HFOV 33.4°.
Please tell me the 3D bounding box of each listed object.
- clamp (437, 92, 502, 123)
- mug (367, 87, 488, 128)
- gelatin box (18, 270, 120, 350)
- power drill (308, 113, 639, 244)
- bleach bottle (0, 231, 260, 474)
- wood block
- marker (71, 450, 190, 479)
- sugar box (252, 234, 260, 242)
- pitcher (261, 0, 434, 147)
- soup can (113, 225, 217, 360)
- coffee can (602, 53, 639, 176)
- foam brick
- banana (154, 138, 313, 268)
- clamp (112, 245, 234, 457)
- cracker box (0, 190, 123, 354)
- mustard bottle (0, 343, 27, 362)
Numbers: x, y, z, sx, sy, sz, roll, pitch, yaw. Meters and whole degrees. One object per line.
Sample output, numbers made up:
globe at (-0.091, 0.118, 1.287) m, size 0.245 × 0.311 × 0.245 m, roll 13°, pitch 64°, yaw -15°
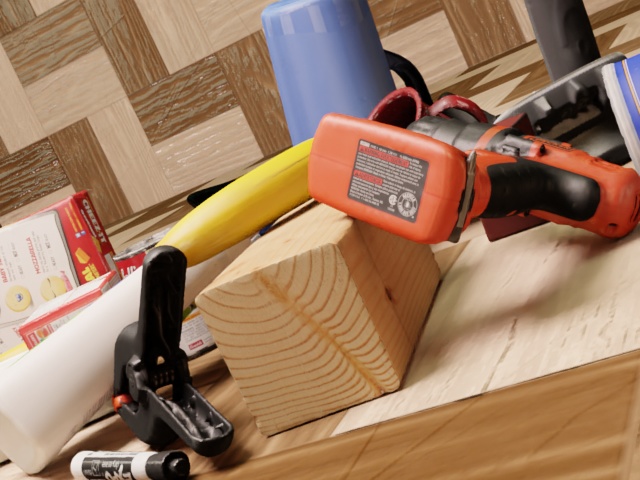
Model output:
clamp at (0.178, -0.108, 1.067) m, size 0.165 × 0.036 × 0.209 m, roll 7°, pitch 26°, yaw 20°
mug at (0.092, -0.077, 0.900) m, size 0.117 × 0.081 × 0.093 m, roll -44°, pitch 32°, yaw 35°
gelatin box at (-0.197, 0.059, 0.863) m, size 0.073 × 0.030 × 0.089 m, roll -26°, pitch 8°, yaw 1°
power drill at (0.082, -0.044, 0.656) m, size 0.185 × 0.057 × 0.187 m, roll 21°, pitch 18°, yaw 41°
bleach bottle at (-0.134, 0.057, 0.780) m, size 0.250 × 0.068 × 0.103 m, roll -44°, pitch 0°, yaw -30°
wood block at (0.010, 0.029, 0.673) m, size 0.090 × 0.091 × 0.206 m, roll -22°, pitch 9°, yaw 17°
marker at (-0.112, 0.133, 0.625) m, size 0.020 × 0.020 × 0.121 m, roll -32°, pitch 11°, yaw -38°
sugar box at (-0.143, 0.048, 1.142) m, size 0.176 × 0.048 × 0.093 m, roll -24°, pitch 8°, yaw 11°
pitcher at (0.032, -0.141, 1.109) m, size 0.145 × 0.243 × 0.149 m, roll -11°, pitch 16°, yaw 21°
soup can at (-0.122, 0.045, 0.904) m, size 0.068 × 0.102 × 0.068 m, roll -25°, pitch 9°, yaw 4°
coffee can at (0.247, -0.079, 0.610) m, size 0.140 × 0.103 × 0.102 m, roll -22°, pitch 9°, yaw 21°
foam brick at (0.143, -0.048, 0.808) m, size 0.053 × 0.078 × 0.051 m, roll -19°, pitch 9°, yaw 28°
banana at (-0.031, -0.031, 0.735) m, size 0.197 × 0.037 × 0.070 m, roll -32°, pitch -10°, yaw -40°
clamp at (-0.094, 0.090, 0.645) m, size 0.039 × 0.120 × 0.172 m, roll -6°, pitch -25°, yaw -21°
cracker box at (-0.296, 0.068, 1.056) m, size 0.214 × 0.164 × 0.072 m, roll -24°, pitch 6°, yaw 5°
mustard bottle at (-0.274, 0.128, 0.967) m, size 0.191 × 0.058 × 0.096 m, roll -27°, pitch -12°, yaw 1°
